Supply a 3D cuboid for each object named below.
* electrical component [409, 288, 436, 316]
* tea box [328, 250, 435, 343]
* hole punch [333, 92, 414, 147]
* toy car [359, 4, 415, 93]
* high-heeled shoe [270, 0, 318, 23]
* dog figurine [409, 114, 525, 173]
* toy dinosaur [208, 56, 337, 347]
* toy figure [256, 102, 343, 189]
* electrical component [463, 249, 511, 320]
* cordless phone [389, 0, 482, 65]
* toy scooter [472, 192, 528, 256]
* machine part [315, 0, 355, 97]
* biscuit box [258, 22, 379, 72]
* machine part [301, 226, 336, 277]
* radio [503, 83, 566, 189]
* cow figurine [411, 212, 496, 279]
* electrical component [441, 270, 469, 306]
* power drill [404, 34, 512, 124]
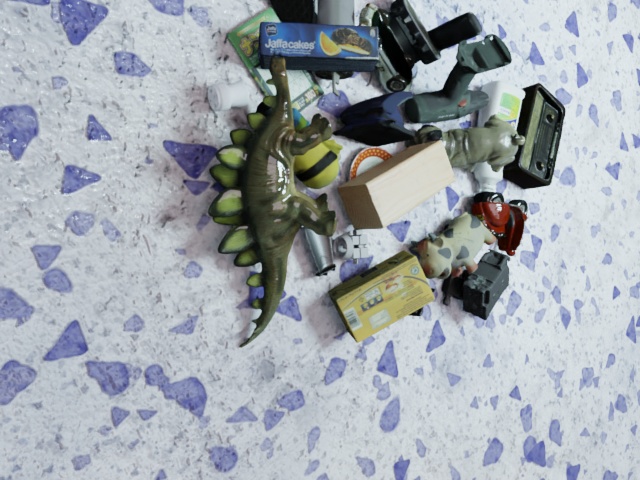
[{"bbox_3d":[0.170,0.092,1.076,0.119,0.048,0.075,42,67,-23],"label":"electrical component"},{"bbox_3d":[0.114,0.102,0.995,0.170,0.068,0.098,-27,104,-8],"label":"tea box"},{"bbox_3d":[0.106,-0.234,1.007,0.115,0.142,0.092,4,88,-46],"label":"hole punch"},{"bbox_3d":[0.127,-0.361,1.039,0.201,0.056,0.073,43,59,-44],"label":"toy car"},{"bbox_3d":[-0.035,-0.486,0.980,0.145,0.086,0.248,-55,139,-56],"label":"high-heeled shoe"},{"bbox_3d":[0.300,-0.198,1.105,0.190,0.172,0.121,-4,79,-39],"label":"dog figurine"},{"bbox_3d":[-0.077,-0.053,0.868,0.199,0.105,0.470,-3,99,-7],"label":"toy dinosaur"},{"bbox_3d":[-0.040,-0.165,0.938,0.180,0.082,0.089,41,78,-29],"label":"toy figure"},{"bbox_3d":[0.360,0.103,1.161,0.115,0.058,0.134,-47,144,-22],"label":"electrical component"},{"bbox_3d":[0.219,-0.425,1.051,0.089,0.184,0.146,-46,111,-21],"label":"cordless phone"},{"bbox_3d":[0.412,-0.034,1.222,0.184,0.075,0.135,8,84,-36],"label":"toy scooter"},{"bbox_3d":[0.026,-0.388,0.990,0.079,0.079,0.243,2,87,-32],"label":"machine part"},{"bbox_3d":[-0.004,-0.327,0.915,0.203,0.063,0.059,-1,87,-7],"label":"biscuit box"},{"bbox_3d":[-0.002,-0.003,0.979,0.084,0.039,0.138,-13,93,-37],"label":"machine part"},{"bbox_3d":[0.510,-0.243,1.291,0.131,0.073,0.229,25,75,-29],"label":"radio"},{"bbox_3d":[0.273,0.012,1.119,0.127,0.085,0.195,51,56,-7],"label":"cow figurine"},{"bbox_3d":[0.297,0.103,1.170,0.063,0.021,0.094,28,73,-29],"label":"electrical component"},{"bbox_3d":[0.295,-0.317,1.089,0.232,0.207,0.086,-18,80,-21],"label":"power drill"}]
